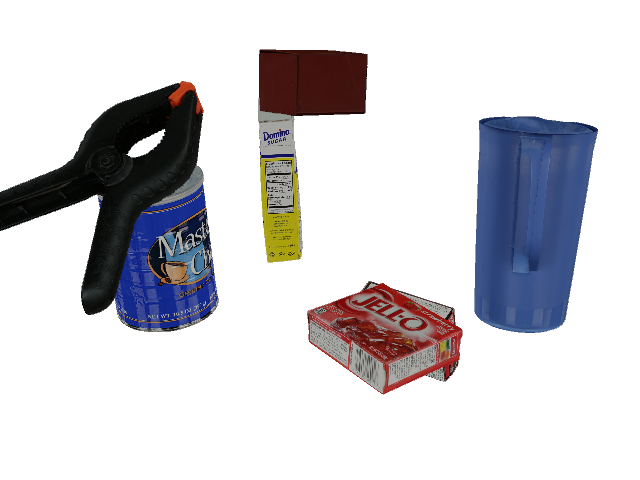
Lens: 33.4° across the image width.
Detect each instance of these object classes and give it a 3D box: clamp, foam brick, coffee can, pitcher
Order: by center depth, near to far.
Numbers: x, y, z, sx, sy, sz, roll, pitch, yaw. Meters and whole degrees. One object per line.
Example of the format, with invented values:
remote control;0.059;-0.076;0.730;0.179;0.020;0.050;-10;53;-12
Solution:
clamp;-0.146;-0.041;0.696;0.120;0.171;0.039;25;-28;14
foam brick;-0.006;-0.132;0.888;0.078;0.051;0.053;-7;16;-39
coffee can;-0.158;0.003;1.042;0.103;0.140;0.103;-3;26;2
pitcher;0.239;-0.019;1.232;0.149;0.243;0.145;-6;16;-32

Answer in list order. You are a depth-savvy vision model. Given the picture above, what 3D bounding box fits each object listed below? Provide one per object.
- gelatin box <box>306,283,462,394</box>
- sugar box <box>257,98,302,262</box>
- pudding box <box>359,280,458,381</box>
gelatin box;0.045;0.067;0.765;0.073;0.030;0.089;-18;32;-33
sugar box;-0.048;-0.073;1.241;0.048;0.176;0.093;-6;26;-1
pudding box;0.099;0.103;1.212;0.114;0.090;0.039;16;45;28
